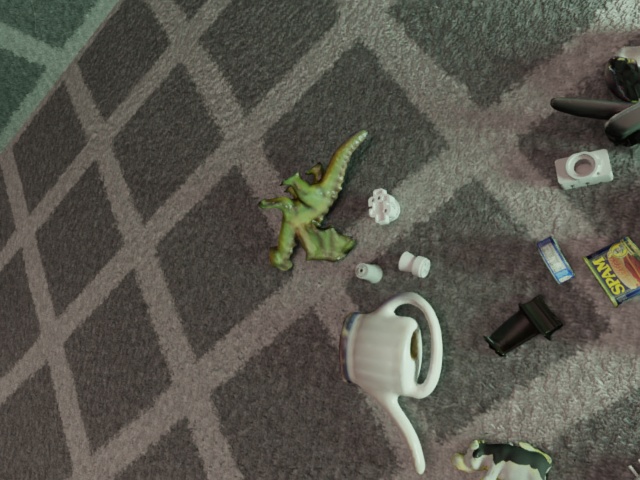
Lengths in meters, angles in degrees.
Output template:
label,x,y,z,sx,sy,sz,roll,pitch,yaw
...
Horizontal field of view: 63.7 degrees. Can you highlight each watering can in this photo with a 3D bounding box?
label,x,y,z,sx,sy,sz,roll,pitch,yaw
watering can,0.140,0.280,1.071,0.224,0.103,0.351,1,78,34

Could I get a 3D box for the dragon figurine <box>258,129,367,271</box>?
label,x,y,z,sx,sy,sz,roll,pitch,yaw
dragon figurine,0.004,-0.064,1.268,0.406,0.123,0.244,-35,80,23

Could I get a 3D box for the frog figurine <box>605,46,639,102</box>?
label,x,y,z,sx,sy,sz,roll,pitch,yaw
frog figurine,0.609,-0.324,0.942,0.138,0.120,0.162,17,53,42
